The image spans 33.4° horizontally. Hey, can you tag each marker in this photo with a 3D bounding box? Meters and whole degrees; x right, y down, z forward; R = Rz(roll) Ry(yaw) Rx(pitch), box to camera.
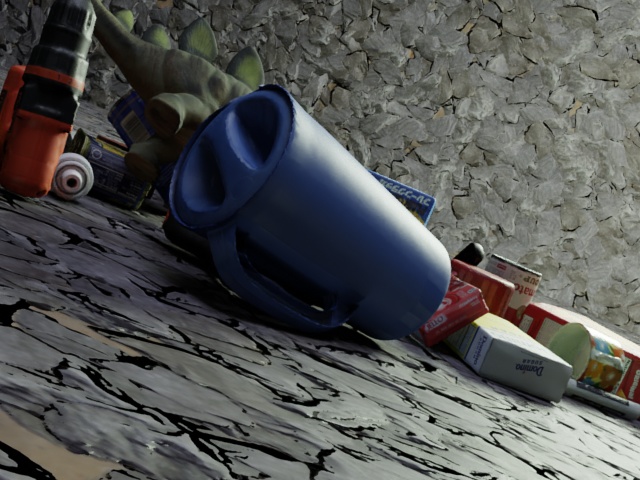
[{"bbox_3d":[0.281,0.161,1.120,0.121,0.020,0.020,22,5,-11],"label":"marker"}]

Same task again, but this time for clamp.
[{"bbox_3d":[0.157,0.051,1.354,0.165,0.036,0.209,-14,-21,26],"label":"clamp"},{"bbox_3d":[-0.080,0.014,0.980,0.120,0.039,0.172,27,7,-44],"label":"clamp"}]

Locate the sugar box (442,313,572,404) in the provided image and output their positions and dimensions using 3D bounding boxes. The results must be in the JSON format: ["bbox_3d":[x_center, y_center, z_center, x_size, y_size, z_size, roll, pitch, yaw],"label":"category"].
[{"bbox_3d":[0.179,0.108,1.090,0.093,0.048,0.176,21,3,-15],"label":"sugar box"}]

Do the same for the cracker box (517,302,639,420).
[{"bbox_3d":[0.355,0.152,1.263,0.214,0.072,0.163,27,7,40],"label":"cracker box"}]

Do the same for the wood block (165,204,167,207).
[{"bbox_3d":[-0.150,-0.082,1.417,0.090,0.091,0.206,21,5,-10],"label":"wood block"}]

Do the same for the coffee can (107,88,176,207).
[{"bbox_3d":[-0.168,-0.113,1.250,0.140,0.103,0.102,55,9,5],"label":"coffee can"}]

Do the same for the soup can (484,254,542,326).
[{"bbox_3d":[0.221,0.076,1.303,0.068,0.102,0.068,23,4,-2],"label":"soup can"}]

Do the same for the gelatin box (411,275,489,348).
[{"bbox_3d":[0.119,0.069,1.076,0.030,0.073,0.089,64,-9,-16],"label":"gelatin box"}]

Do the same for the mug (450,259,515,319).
[{"bbox_3d":[0.162,0.070,1.217,0.117,0.081,0.093,20,5,-32],"label":"mug"}]

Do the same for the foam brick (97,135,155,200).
[{"bbox_3d":[-0.239,-0.088,1.304,0.051,0.053,0.078,27,5,42],"label":"foam brick"}]

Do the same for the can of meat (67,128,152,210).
[{"bbox_3d":[-0.233,-0.076,1.168,0.083,0.057,0.102,23,5,-21],"label":"can of meat"}]

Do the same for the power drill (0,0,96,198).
[{"bbox_3d":[-0.262,-0.132,0.991,0.057,0.184,0.188,18,-3,-21],"label":"power drill"}]

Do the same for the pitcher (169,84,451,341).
[{"bbox_3d":[0.000,-0.003,0.889,0.242,0.149,0.145,37,-2,-37],"label":"pitcher"}]
